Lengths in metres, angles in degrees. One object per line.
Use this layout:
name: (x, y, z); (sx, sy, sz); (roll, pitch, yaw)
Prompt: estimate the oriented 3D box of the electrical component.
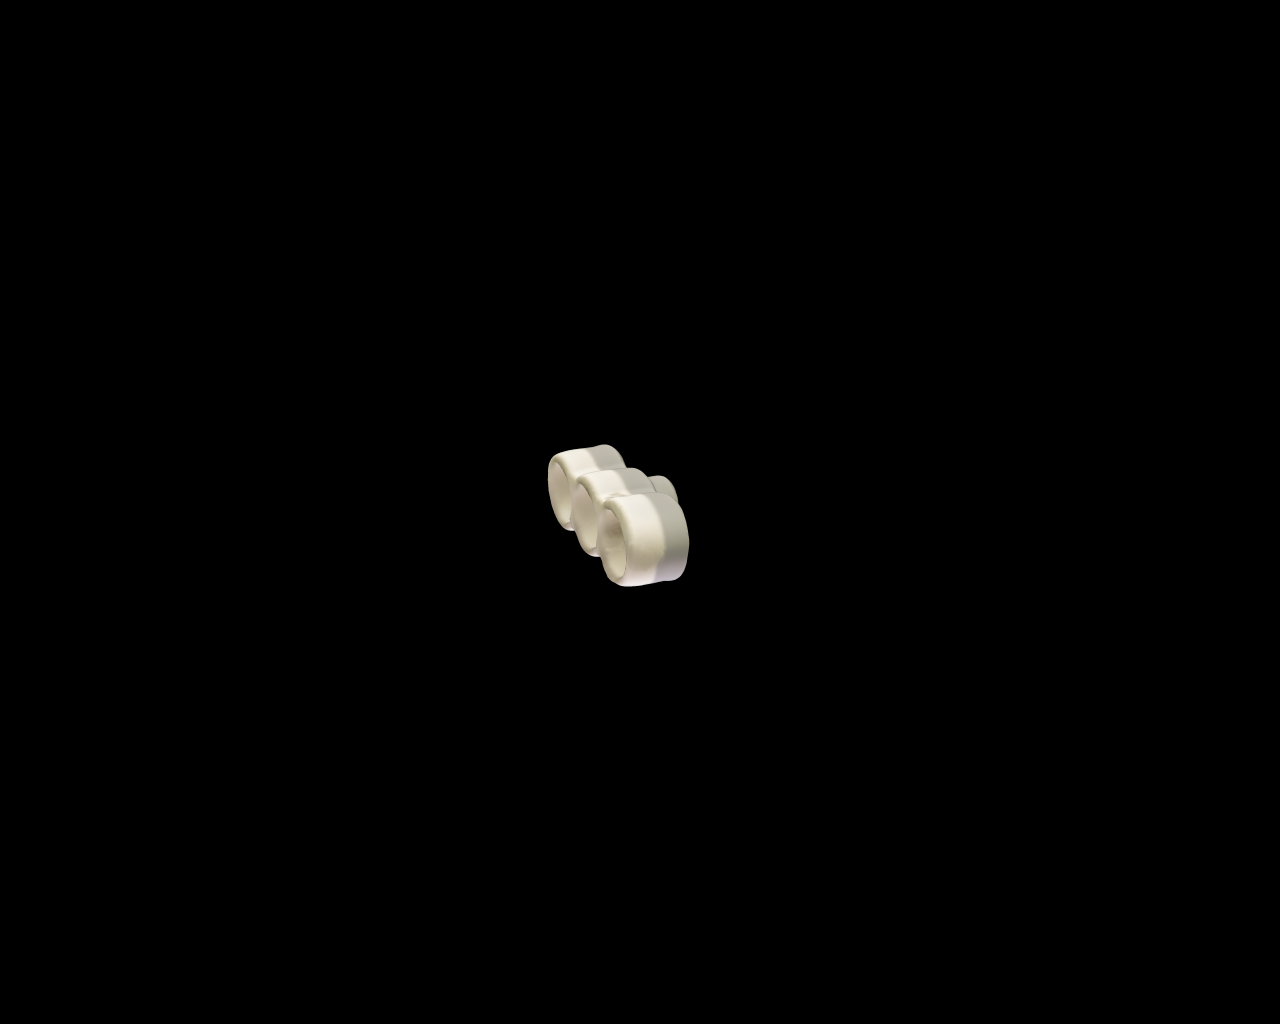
electrical component: (0.001, -0.003, 0.650); (0.074, 0.052, 0.138); (-10, 24, -22)
